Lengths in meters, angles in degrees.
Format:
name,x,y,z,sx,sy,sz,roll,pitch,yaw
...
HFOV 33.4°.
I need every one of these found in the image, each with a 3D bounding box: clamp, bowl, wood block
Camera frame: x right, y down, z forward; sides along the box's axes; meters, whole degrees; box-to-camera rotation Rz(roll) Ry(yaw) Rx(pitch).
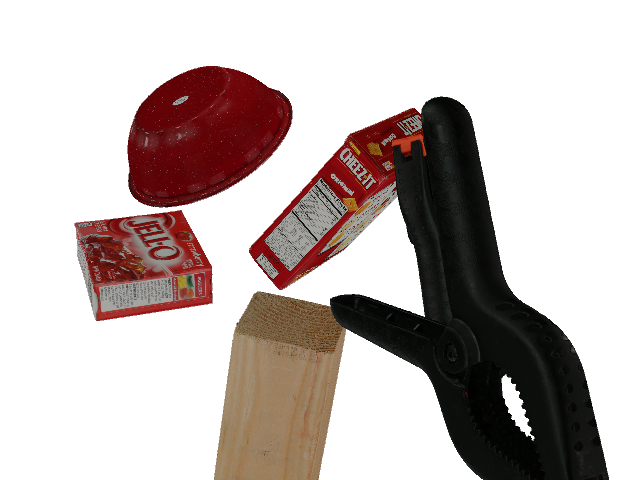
name,x,y,z,sx,sy,sz,roll,pitch,yaw
clamp,0.094,-0.002,0.918,0.039,0.171,0.120,-17,19,15
clamp,0.078,0.043,0.526,0.036,0.165,0.210,-8,44,-30
bowl,-0.108,-0.102,0.922,0.162,0.055,0.162,-19,37,15
wood block,-0.039,0.163,0.971,0.090,0.206,0.090,12,23,5

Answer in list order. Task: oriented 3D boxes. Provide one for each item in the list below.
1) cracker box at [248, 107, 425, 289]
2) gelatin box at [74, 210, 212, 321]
name,x,y,z,sx,sy,sz,roll,pitch,yaw
cracker box,0.030,-0.051,1.258,0.214,0.072,0.163,-47,-9,35
gelatin box,-0.114,0.013,0.679,0.073,0.030,0.089,-7,28,-17
